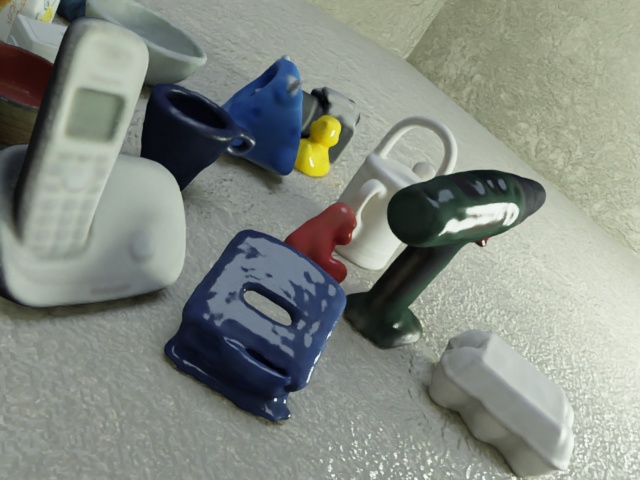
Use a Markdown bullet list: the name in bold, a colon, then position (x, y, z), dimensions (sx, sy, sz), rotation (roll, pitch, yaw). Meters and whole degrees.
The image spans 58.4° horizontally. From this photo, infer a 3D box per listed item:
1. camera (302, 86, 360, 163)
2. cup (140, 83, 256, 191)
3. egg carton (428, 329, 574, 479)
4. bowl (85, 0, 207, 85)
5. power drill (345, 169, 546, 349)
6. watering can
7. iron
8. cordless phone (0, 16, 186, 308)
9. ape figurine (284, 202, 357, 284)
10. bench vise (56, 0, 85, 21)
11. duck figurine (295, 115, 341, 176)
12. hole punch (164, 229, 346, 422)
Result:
- **camera**: position (-0.010, -0.223, 0.986), dimensions (0.137, 0.100, 0.143), rotation (23, 26, -26)
- **cup**: position (-0.133, -0.093, 0.587), dimensions (0.118, 0.095, 0.091), rotation (17, 30, -36)
- **egg carton**: position (0.182, 0.158, 0.569), dimensions (0.150, 0.069, 0.107), rotation (40, 24, 10)
- **bowl**: position (-0.245, -0.260, 0.777), dimensions (0.168, 0.074, 0.167), rotation (29, 24, -14)
- **power drill**: position (0.124, 0.012, 0.592), dimensions (0.230, 0.208, 0.075), rotation (1, 40, -52)
- **watering can**: position (0.094, -0.068, 0.719), dimensions (0.101, 0.194, 0.173), rotation (34, 24, -3)
- **iron**: position (-0.072, -0.197, 0.806), dimensions (0.119, 0.141, 0.258), rotation (25, 26, -22)
- **cordless phone**: position (-0.136, -0.047, 0.386), dimensions (0.094, 0.185, 0.148), rotation (45, 26, 22)
- **ape figurine**: position (0.005, 0.002, 0.598), dimensions (0.076, 0.092, 0.077), rotation (27, 25, -18)
- **bench vise**: position (-0.359, -0.444, 0.786), dimensions (0.207, 0.219, 0.121), rotation (35, 24, -1)
- **duck figurine**: position (-0.004, -0.151, 0.879), dimensions (0.077, 0.086, 0.105), rotation (38, 24, 6)
- **hole punch**: position (-0.043, 0.061, 0.427), dimensions (0.109, 0.091, 0.101), rotation (33, 24, -5)
